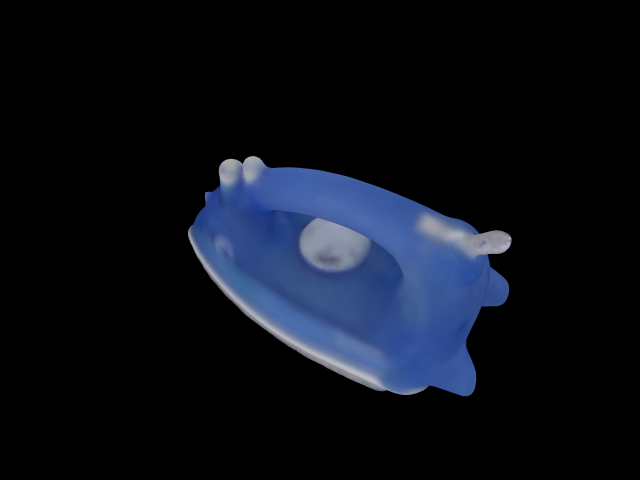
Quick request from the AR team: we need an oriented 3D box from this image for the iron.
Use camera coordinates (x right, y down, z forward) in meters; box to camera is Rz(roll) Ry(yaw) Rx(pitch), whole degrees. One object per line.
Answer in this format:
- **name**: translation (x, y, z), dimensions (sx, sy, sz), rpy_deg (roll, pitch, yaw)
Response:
- **iron**: translation (0.004, 0.001, 0.400), dimensions (0.257, 0.141, 0.119), rpy_deg (21, 56, 15)
